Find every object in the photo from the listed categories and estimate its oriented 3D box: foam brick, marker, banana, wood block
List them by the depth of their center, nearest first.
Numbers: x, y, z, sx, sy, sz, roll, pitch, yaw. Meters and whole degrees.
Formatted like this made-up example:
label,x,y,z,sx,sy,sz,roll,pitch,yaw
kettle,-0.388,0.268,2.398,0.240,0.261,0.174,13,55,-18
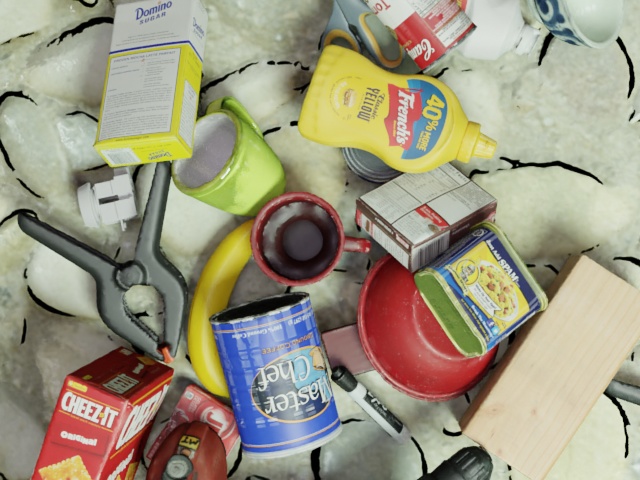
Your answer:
label,x,y,z,sx,sy,sz,roll,pitch,yaw
wood block,0.231,0.124,1.047,0.090,0.091,0.206,34,90,5
marker,0.050,0.164,1.064,0.020,0.020,0.121,-42,119,2
foam brick,0.045,0.108,1.082,0.078,0.053,0.051,-16,86,4
banana,-0.101,0.075,1.107,0.069,0.037,0.198,4,90,-18

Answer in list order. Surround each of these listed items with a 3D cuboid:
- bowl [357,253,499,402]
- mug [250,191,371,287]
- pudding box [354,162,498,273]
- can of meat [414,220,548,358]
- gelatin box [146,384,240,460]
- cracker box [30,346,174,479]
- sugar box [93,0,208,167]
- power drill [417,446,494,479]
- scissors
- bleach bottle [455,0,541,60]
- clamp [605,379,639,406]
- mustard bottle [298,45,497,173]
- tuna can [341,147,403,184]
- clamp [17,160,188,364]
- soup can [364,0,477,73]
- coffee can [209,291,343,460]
label,x,y,z,sx,sy,sz,roll,pitch,yaw
bowl,0.120,0.075,1.044,0.162,0.055,0.162,5,76,-21
mug,-0.007,0.001,1.077,0.117,0.081,0.093,2,88,5
pudding box,0.104,-0.029,1.052,0.113,0.039,0.090,-27,50,-26
can of meat,0.149,0.047,0.999,0.083,0.058,0.102,-35,92,-23
gelatin box,-0.126,0.205,1.103,0.073,0.030,0.089,31,91,5
cracker box,-0.222,0.224,1.032,0.072,0.164,0.214,21,96,5
sugar box,-0.168,-0.163,1.078,0.093,0.048,0.176,-4,61,17
power drill,0.121,0.306,1.020,0.184,0.057,0.187,-38,117,-6
scissors,0.008,-0.245,1.073,0.096,0.016,0.201,-31,111,30
bleach bottle,0.110,-0.262,1.086,0.251,0.068,0.103,27,103,4
clamp,0.379,0.152,1.060,0.171,0.039,0.120,40,96,-1
mustard bottle,0.081,-0.119,1.051,0.191,0.058,0.096,19,87,5
tuna can,0.064,-0.101,1.099,0.086,0.033,0.086,0,87,5
clamp,-0.204,0.032,1.090,0.164,0.036,0.210,-16,102,-1
soup can,0.094,-0.222,1.030,0.068,0.068,0.102,-41,97,2
coffee can,-0.043,0.132,1.053,0.103,0.103,0.140,-13,96,4
